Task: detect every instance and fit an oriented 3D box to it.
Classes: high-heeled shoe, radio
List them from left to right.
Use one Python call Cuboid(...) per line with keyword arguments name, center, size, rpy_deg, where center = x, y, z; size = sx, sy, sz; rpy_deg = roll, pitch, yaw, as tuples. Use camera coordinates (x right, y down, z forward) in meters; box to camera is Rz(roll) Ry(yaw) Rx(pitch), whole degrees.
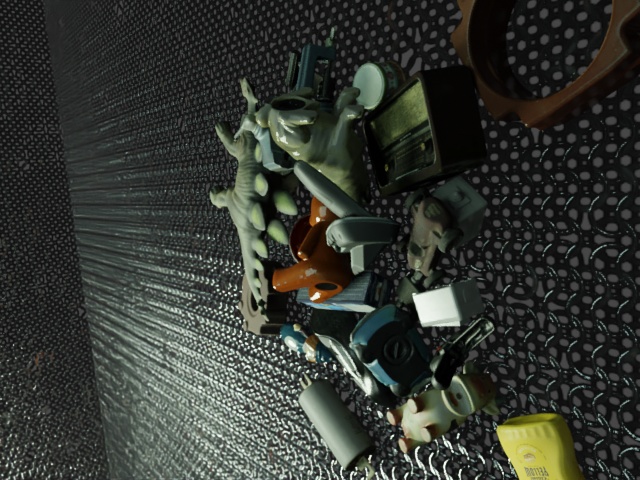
Cuboid(name="high-heeled shoe", center=(0.067, 0.213, 1.023), size=(0.145, 0.086, 0.249), rpy_deg=(57, 174, -27))
Cuboid(name="radio", center=(0.138, -0.142, 0.758), size=(0.229, 0.073, 0.131), rpy_deg=(163, 94, -77))

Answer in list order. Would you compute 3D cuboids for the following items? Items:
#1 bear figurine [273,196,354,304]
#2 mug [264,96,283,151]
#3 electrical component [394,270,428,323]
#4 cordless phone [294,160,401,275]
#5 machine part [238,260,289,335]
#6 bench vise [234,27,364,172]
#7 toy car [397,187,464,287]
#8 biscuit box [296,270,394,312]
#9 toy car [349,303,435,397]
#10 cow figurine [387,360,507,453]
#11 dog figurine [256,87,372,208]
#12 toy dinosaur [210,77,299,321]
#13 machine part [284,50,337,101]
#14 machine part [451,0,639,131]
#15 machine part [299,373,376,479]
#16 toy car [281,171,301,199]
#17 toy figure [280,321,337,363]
Cuboid(name="bear figurine", center=(0.001, -0.004, 0.940), size=(0.132, 0.120, 0.196), rpy_deg=(-27, 53, 44))
Cuboid(name="mug", center=(-0.057, -0.219, 1.050), size=(0.110, 0.081, 0.107), rpy_deg=(28, 132, 41))
Cuboid(name="electrical component", center=(0.158, 0.093, 0.891), size=(0.063, 0.021, 0.094), rpy_deg=(51, 133, 31))
Cuboid(name="cordless phone", center=(0.026, -0.040, 0.815), size=(0.184, 0.089, 0.146), rpy_deg=(43, 173, 3))
Cuboid(name="machine part", center=(-0.127, 0.127, 1.196), size=(0.179, 0.056, 0.179), rpy_deg=(-16, 72, 60))
Cuboid(name="bench vise", center=(-0.021, -0.229, 0.912), size=(0.129, 0.224, 0.240), rpy_deg=(-176, 95, -79))
Cuboid(name="toy car", center=(0.151, 0.005, 0.777), size=(0.089, 0.053, 0.202), rpy_deg=(53, 166, 21))
Cuboid(name="biscuit box", center=(0.041, 0.095, 0.993), size=(0.203, 0.059, 0.063), rpy_deg=(-5, 64, 52))
Cuboid(name="toy car", center=(0.119, 0.176, 0.896), size=(0.161, 0.109, 0.103), rpy_deg=(50, 178, -14))
Cuboid(name="cow figurine", center=(0.195, 0.255, 0.821), size=(0.085, 0.127, 0.194), rpy_deg=(61, 153, 23))
Cuboid(name="dog figurine", center=(-0.004, -0.125, 0.831), size=(0.172, 0.121, 0.190), rpy_deg=(4, 126, 7))
Cuboid(name="toy dinosaur", center=(-0.131, -0.075, 1.059), size=(0.199, 0.105, 0.470), rpy_deg=(28, 124, 49))
Cuboid(name="machine part", center=(-0.022, -0.303, 1.013), size=(0.139, 0.039, 0.084), rpy_deg=(46, 126, 37))
Cuboid(name="machine part", center=(0.268, -0.247, 0.622), size=(0.201, 0.087, 0.201), rpy_deg=(-41, 66, 50))
Cuboid(name="machine part", center=(0.032, 0.364, 1.069), size=(0.243, 0.079, 0.079), rpy_deg=(49, 133, 34))
Cuboid(name="toy car", center=(-0.104, -0.168, 1.134), size=(0.202, 0.056, 0.073), rpy_deg=(57, 144, 28))
Cuboid(name="toy figure", center=(-0.023, 0.218, 1.123), size=(0.155, 0.064, 0.058), rpy_deg=(23, 72, 47))
